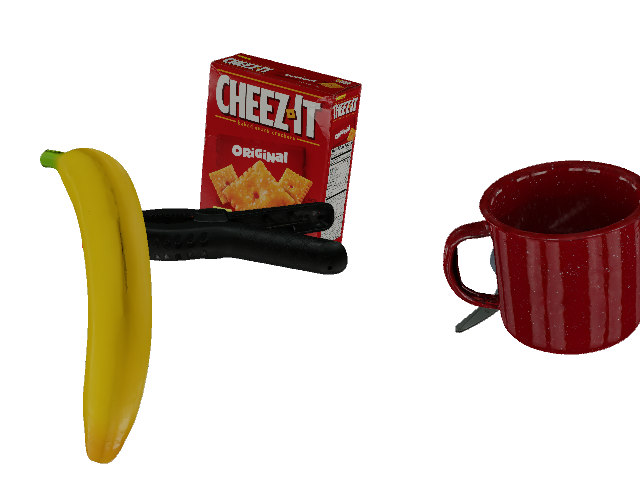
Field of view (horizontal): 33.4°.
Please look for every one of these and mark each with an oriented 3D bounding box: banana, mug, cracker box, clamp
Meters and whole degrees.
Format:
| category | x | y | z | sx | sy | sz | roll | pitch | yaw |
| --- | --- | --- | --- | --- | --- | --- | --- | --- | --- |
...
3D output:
| category | x | y | z | sx | sy | sz | roll | pitch | yaw |
| --- | --- | --- | --- | --- | --- | --- | --- | --- | --- |
| banana | -0.123 | 0.024 | 0.613 | 0.037 | 0.198 | 0.070 | 2 | -24 | -35 |
| mug | 0.129 | 0.012 | 0.608 | 0.117 | 0.081 | 0.093 | -6 | 28 | 8 |
| cracker box | -0.051 | -0.088 | 1.214 | 0.164 | 0.214 | 0.072 | 18 | 26 | 24 |
| clamp | -0.079 | -0.003 | 0.826 | 0.210 | 0.036 | 0.164 | -1 | 12 | -9 |

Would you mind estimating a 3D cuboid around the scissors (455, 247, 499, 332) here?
| category | x | y | z | sx | sy | sz | roll | pitch | yaw |
| --- | --- | --- | --- | --- | --- | --- | --- | --- | --- |
| scissors | 0.164 | 0.039 | 0.996 | 0.201 | 0.016 | 0.096 | -11 | 38 | -40 |
